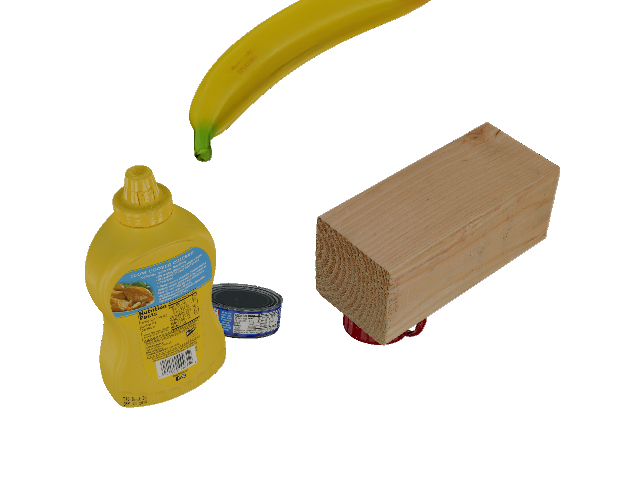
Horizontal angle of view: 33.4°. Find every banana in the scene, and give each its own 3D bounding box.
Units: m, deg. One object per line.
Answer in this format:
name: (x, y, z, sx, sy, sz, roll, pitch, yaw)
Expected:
banana: (-0.014, -0.122, 0.690, 0.070, 0.197, 0.037, 45, -12, 33)

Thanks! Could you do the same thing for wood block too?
wood block: (0.102, -0.010, 0.933, 0.205, 0.090, 0.091, -30, 51, -29)

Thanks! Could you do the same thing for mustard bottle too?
mustard bottle: (-0.122, 0.030, 0.778, 0.096, 0.192, 0.058, -21, 41, -24)

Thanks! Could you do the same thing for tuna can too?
tuna can: (-0.083, 0.073, 1.113, 0.086, 0.034, 0.086, 6, 14, -2)

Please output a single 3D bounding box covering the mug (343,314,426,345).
mug: (0.080, 0.077, 1.293, 0.117, 0.081, 0.093, 24, 33, 33)
